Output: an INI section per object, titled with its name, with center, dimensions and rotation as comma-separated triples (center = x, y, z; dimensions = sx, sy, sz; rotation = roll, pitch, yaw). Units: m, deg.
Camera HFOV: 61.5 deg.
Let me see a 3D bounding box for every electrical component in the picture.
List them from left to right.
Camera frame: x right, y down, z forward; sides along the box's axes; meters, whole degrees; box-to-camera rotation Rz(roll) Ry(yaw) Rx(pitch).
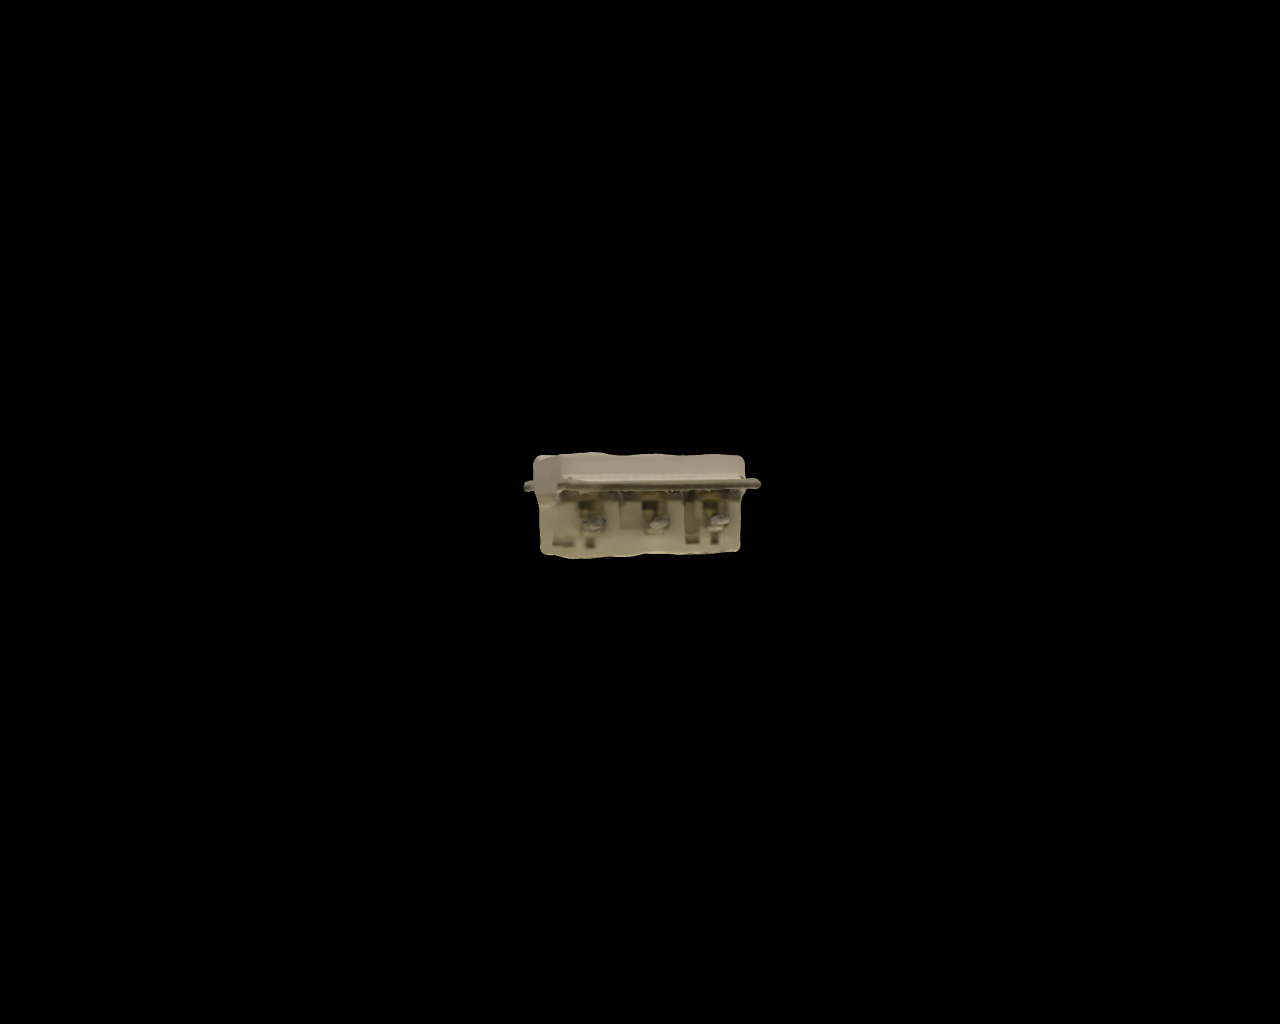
[electrical component]
center = 0.001, -0.003, 0.650
dimensions = 0.121, 0.063, 0.078
rotation = 0, 0, -25
